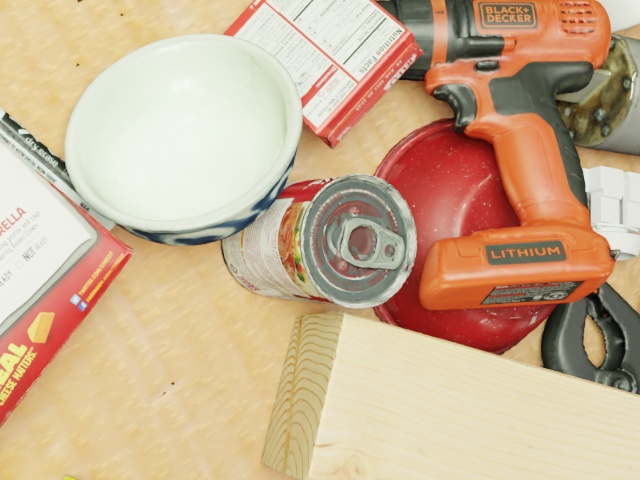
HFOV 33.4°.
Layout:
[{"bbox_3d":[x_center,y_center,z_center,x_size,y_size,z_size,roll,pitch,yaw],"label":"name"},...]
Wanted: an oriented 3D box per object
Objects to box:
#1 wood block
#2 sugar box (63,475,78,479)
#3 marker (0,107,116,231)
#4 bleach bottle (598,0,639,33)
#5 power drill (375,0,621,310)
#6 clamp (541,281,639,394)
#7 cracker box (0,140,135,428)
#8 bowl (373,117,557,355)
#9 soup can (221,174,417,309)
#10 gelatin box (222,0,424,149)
[{"bbox_3d":[0.083,0.112,0.610,0.206,0.090,0.091,16,80,-16],"label":"wood block"},{"bbox_3d":[-0.087,0.212,0.563,0.176,0.048,0.093,41,68,-21],"label":"sugar box"},{"bbox_3d":[-0.151,-0.047,0.543,0.121,0.020,0.020,43,71,-22],"label":"marker"},{"bbox_3d":[0.161,-0.264,0.691,0.102,0.068,0.251,-39,105,-29],"label":"bleach bottle"},{"bbox_3d":[0.084,-0.057,0.602,0.184,0.057,0.187,-3,71,-5],"label":"power drill"},{"bbox_3d":[0.201,0.103,0.714,0.120,0.039,0.171,-2,85,-25],"label":"clamp"},{"bbox_3d":[-0.218,0.002,0.477,0.213,0.072,0.164,42,70,-21],"label":"cracker box"},{"bbox_3d":[0.105,0.001,0.664,0.161,0.055,0.162,0,91,-29],"label":"bowl"},{"bbox_3d":[-0.004,0.001,0.576,0.068,0.102,0.068,0,90,-29],"label":"soup can"},{"bbox_3d":[0.000,-0.105,0.579,0.073,0.089,0.030,-47,157,4],"label":"gelatin box"}]
